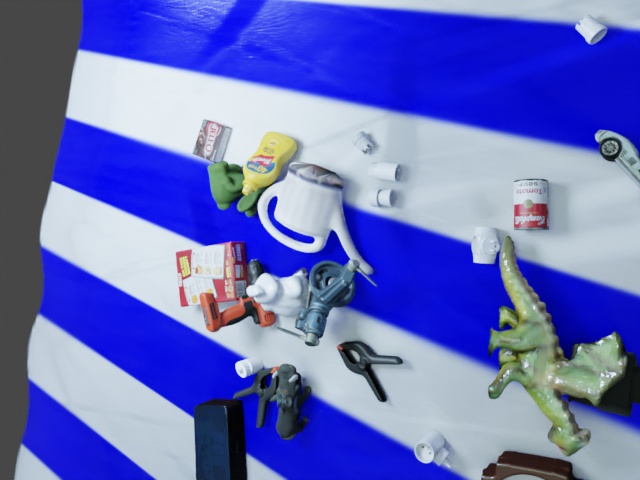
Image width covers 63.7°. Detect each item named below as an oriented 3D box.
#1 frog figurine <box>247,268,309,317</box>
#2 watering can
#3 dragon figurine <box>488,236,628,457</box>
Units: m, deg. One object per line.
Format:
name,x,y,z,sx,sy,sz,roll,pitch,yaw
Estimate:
frog figurine,-0.099,0.137,1.299,0.136,0.160,0.124,-23,79,28
watering can,0.004,-0.065,1.288,0.349,0.105,0.222,23,106,18
dragon figurine,0.449,0.202,0.982,0.243,0.122,0.411,3,89,37
